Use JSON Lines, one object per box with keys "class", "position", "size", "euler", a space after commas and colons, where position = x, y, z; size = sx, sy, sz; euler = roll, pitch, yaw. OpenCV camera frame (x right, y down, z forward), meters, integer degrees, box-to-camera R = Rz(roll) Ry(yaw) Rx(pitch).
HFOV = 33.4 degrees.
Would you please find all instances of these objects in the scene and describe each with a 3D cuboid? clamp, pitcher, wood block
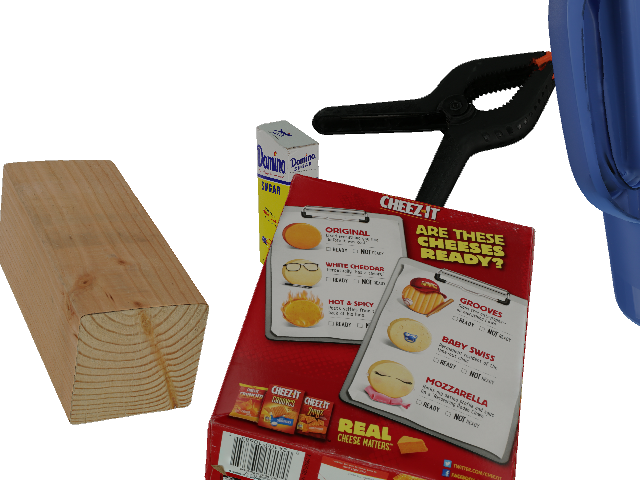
{"class": "clamp", "position": [0.116, -0.093, 0.899], "size": [0.210, 0.165, 0.036], "euler": [-25, -37, -6]}
{"class": "pitcher", "position": [0.202, -0.068, 0.584], "size": [0.149, 0.243, 0.145], "euler": [-7, 22, 9]}
{"class": "wood block", "position": [-0.166, 0.028, 0.780], "size": [0.090, 0.091, 0.206], "euler": [-4, 33, -30]}

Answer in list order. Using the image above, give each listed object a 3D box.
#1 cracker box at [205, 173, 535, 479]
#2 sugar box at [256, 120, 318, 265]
{"class": "cracker box", "position": [0.037, 0.066, 0.641], "size": [0.164, 0.072, 0.213], "euler": [13, 43, 3]}
{"class": "sugar box", "position": [-0.039, -0.041, 1.233], "size": [0.048, 0.176, 0.093], "euler": [-14, 27, -22]}
